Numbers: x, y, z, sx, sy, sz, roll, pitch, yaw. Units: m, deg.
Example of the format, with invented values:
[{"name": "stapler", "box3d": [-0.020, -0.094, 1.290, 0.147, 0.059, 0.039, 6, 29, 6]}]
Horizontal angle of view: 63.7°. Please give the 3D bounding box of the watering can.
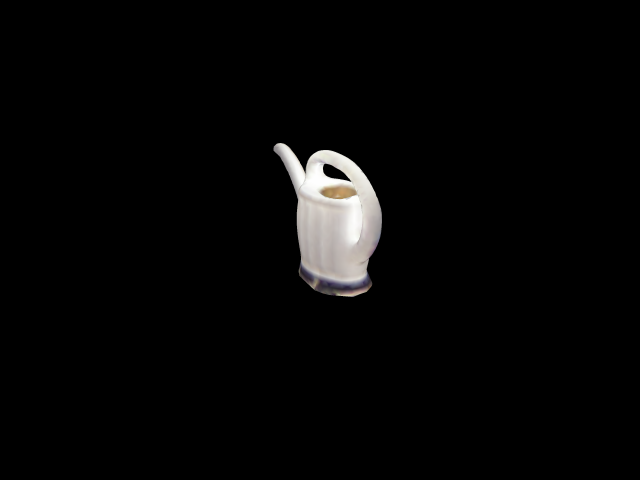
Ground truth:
[{"name": "watering can", "box3d": [0.003, -0.043, 0.850, 0.104, 0.221, 0.352, -9, 21, -24]}]
